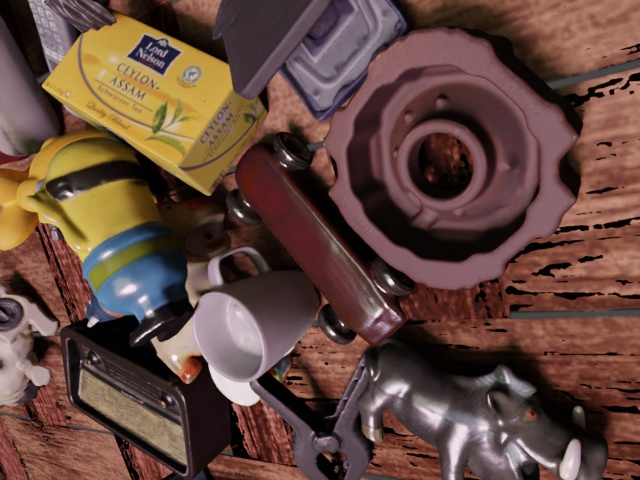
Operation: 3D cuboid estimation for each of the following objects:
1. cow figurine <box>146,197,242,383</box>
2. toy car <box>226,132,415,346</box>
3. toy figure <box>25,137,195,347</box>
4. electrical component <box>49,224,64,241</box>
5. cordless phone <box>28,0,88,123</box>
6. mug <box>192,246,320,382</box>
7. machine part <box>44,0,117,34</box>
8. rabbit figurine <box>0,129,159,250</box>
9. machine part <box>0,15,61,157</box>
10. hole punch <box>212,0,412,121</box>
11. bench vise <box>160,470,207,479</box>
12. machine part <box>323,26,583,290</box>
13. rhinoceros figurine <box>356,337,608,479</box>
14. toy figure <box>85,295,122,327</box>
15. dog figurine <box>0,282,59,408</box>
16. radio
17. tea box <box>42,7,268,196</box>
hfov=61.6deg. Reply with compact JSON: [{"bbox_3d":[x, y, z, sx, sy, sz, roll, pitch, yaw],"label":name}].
[{"bbox_3d":[-0.140,0.040,0.554,0.127,0.085,0.194,31,123,13],"label":"cow figurine"},{"bbox_3d":[-0.001,-0.001,0.462,0.202,0.053,0.089,49,116,13],"label":"toy car"},{"bbox_3d":[-0.166,-0.003,0.457,0.180,0.089,0.082,54,172,11],"label":"toy figure"},{"bbox_3d":[-0.332,-0.040,0.684,0.063,0.021,0.093,11,113,29],"label":"electrical component"},{"bbox_3d":[-0.285,-0.223,0.554,0.147,0.089,0.184,28,137,22],"label":"cordless phone"},{"bbox_3d":[-0.055,0.057,0.487,0.081,0.107,0.109,-27,88,37],"label":"mug"},{"bbox_3d":[-0.181,-0.246,0.461,0.084,0.039,0.139,15,78,22],"label":"machine part"},{"bbox_3d":[-0.276,-0.050,0.580,0.173,0.162,0.121,12,125,50],"label":"rabbit figurine"},{"bbox_3d":[-0.344,-0.171,0.564,0.079,0.079,0.243,30,152,21],"label":"machine part"},{"bbox_3d":[-0.008,-0.163,0.396,0.142,0.092,0.116,-42,54,40],"label":"hole punch"},{"bbox_3d":[-0.135,0.411,0.670,0.224,0.129,0.240,-17,91,36],"label":"bench vise"},{"bbox_3d":[0.090,-0.055,0.380,0.180,0.056,0.179,13,116,29],"label":"machine part"},{"bbox_3d":[0.123,0.140,0.430,0.191,0.073,0.112,22,108,27],"label":"rhinoceros figurine"},{"bbox_3d":[-0.232,0.053,0.630,0.058,0.064,0.154,37,126,-8],"label":"toy figure"},{"bbox_3d":[-0.483,0.167,0.828,0.190,0.121,0.172,-29,57,54],"label":"dog figurine"},{"bbox_3d":[-0.217,0.178,0.661,0.230,0.073,0.131,16,117,27],"label":"radio"},{"bbox_3d":[-0.144,-0.124,0.473,0.170,0.068,0.098,29,82,21],"label":"tea box"}]
